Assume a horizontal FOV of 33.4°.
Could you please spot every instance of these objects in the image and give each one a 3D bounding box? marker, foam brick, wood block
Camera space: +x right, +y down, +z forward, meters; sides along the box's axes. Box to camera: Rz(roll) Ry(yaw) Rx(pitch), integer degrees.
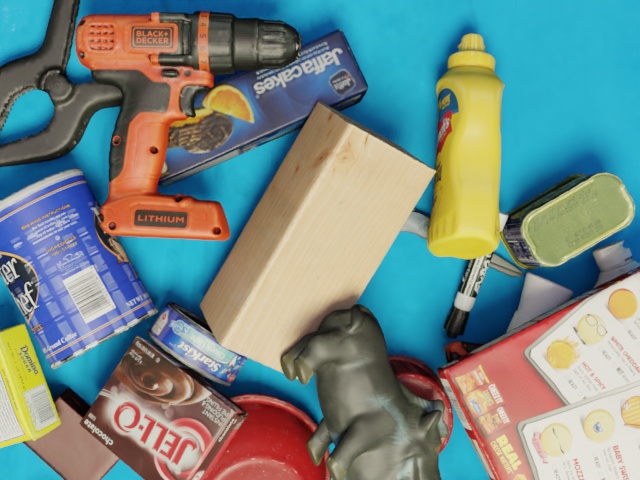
[{"bbox_3d":[0.137,0.031,0.948,0.020,0.020,0.121,18,100,-2],"label":"marker"},{"bbox_3d":[-0.213,0.175,0.931,0.078,0.053,0.051,43,89,-3],"label":"foam brick"},{"bbox_3d":[-0.006,0.001,0.891,0.090,0.090,0.206,26,100,-24],"label":"wood block"}]

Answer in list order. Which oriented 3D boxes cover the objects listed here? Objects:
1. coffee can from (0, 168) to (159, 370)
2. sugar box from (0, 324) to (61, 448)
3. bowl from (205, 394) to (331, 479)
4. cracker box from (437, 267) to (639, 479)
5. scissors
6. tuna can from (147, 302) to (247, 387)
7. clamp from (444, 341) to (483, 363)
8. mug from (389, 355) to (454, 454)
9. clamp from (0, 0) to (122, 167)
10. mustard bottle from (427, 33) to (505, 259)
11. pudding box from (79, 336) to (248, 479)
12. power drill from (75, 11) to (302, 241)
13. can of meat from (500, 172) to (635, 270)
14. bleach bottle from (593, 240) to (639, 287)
[{"bbox_3d":[-0.215,0.024,0.904,0.103,0.103,0.140,-29,92,-2],"label":"coffee can"},{"bbox_3d":[-0.312,0.140,0.900,0.176,0.048,0.093,-19,91,25],"label":"sugar box"},{"bbox_3d":[-0.061,0.217,0.912,0.162,0.055,0.162,-4,105,-14],"label":"bowl"},{"bbox_3d":[0.226,0.130,0.868,0.213,0.072,0.164,-27,86,-3],"label":"cracker box"},{"bbox_3d":[0.077,-0.001,0.957,0.202,0.016,0.096,42,90,-2],"label":"scissors"},{"bbox_3d":[-0.104,0.089,0.917,0.086,0.086,0.034,33,87,-2],"label":"tuna can"},{"bbox_3d":[0.184,0.148,0.952,0.120,0.039,0.171,-36,93,-15],"label":"clamp"},{"bbox_3d":[0.074,0.161,0.925,0.093,0.081,0.117,-19,91,-2],"label":"mug"},{"bbox_3d":[-0.230,-0.145,0.935,0.210,0.036,0.164,-35,91,-2],"label":"clamp"},{"bbox_3d":[0.127,-0.085,0.914,0.058,0.096,0.191,5,78,-2],"label":"mustard bottle"},{"bbox_3d":[-0.128,0.147,0.876,0.114,0.039,0.090,34,90,24],"label":"pudding box"},{"bbox_3d":[-0.108,-0.094,0.871,0.184,0.057,0.187,1,88,2],"label":"power drill"},{"bbox_3d":[0.214,-0.017,0.927,0.102,0.084,0.057,-31,90,-2],"label":"can of meat"},{"bbox_3d":[0.291,0.125,0.937,0.102,0.068,0.251,-21,90,-22],"label":"bleach bottle"}]
